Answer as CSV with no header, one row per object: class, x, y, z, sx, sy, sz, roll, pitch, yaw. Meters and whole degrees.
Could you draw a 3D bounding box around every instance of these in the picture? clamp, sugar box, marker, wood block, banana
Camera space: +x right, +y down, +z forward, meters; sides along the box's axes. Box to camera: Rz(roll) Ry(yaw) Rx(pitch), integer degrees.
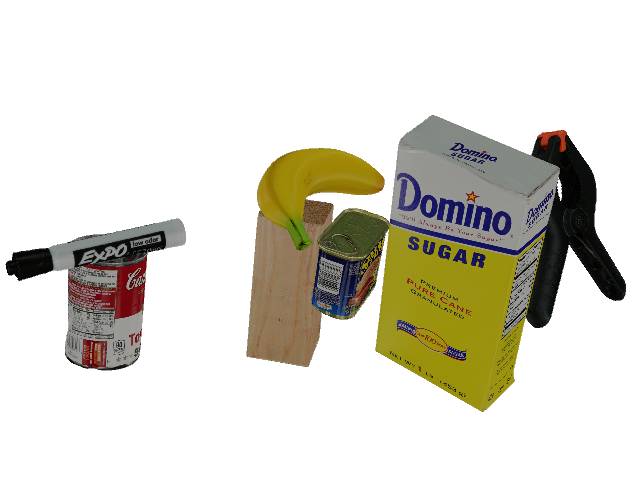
clamp,0.210,-0.008,0.943,0.120,0.171,0.039,-25,10,-39
sugar box,0.088,0.018,0.681,0.093,0.176,0.048,27,45,28
marker,-0.149,0.006,0.714,0.120,0.020,0.020,-13,6,-25
wood block,-0.042,0.053,1.443,0.090,0.206,0.090,9,22,6
banana,-0.004,-0.043,0.854,0.037,0.069,0.197,-35,2,28

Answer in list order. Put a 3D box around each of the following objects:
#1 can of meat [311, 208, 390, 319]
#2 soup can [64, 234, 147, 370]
can of meat,0.031,0.026,1.167,0.057,0.084,0.102,19,32,16
soup can,-0.188,0.054,0.931,0.068,0.102,0.068,6,20,-2
